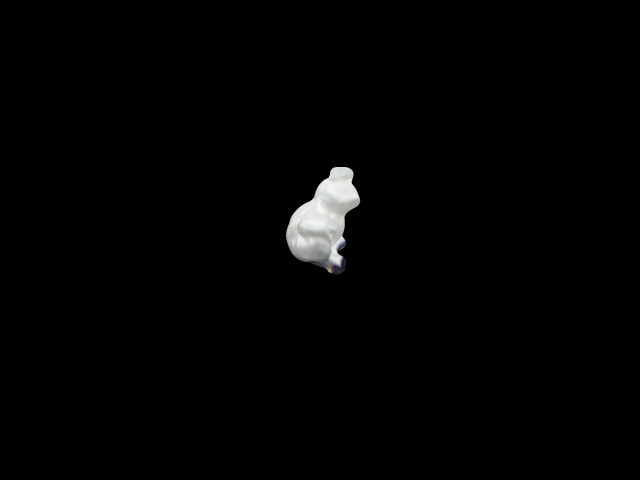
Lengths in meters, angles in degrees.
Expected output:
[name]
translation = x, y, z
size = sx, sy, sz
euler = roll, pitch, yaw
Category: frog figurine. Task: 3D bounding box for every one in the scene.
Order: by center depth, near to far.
[frog figurine]
translation = 0.003, -0.043, 0.850
size = 0.123, 0.156, 0.140
euler = 11, 33, 18
